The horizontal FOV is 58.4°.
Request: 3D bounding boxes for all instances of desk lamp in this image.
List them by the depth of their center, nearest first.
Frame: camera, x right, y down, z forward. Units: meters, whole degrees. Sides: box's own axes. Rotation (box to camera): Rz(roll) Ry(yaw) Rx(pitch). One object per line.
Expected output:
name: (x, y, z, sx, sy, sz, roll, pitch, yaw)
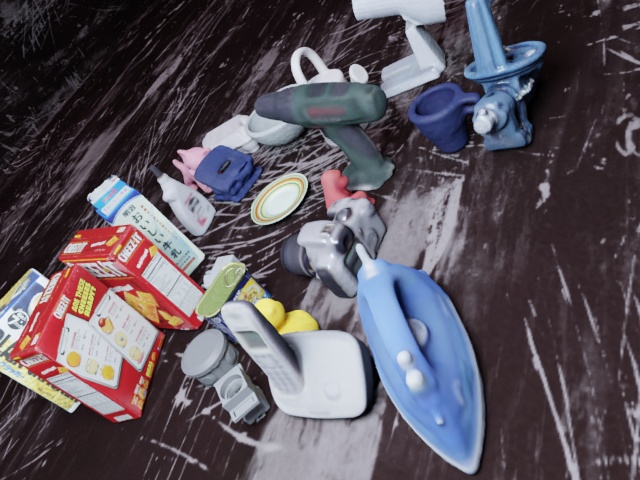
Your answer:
desk lamp: (0.165, -0.405, 1.078, 0.202, 0.214, 0.118, -19, 41, 26)

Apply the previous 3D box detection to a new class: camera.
camera: (0.008, 0.003, 0.872, 0.136, 0.101, 0.143, -1, 50, 41)

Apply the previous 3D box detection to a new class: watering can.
watering can: (0.015, -0.286, 1.098, 0.172, 0.195, 0.101, -24, 38, 20)

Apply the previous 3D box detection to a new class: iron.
iron: (0.100, 0.116, 0.635, 0.118, 0.142, 0.258, -31, 36, 11)

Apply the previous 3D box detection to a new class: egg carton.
egg carton: (-0.209, -0.227, 1.338, 0.150, 0.070, 0.107, -27, 37, 16)

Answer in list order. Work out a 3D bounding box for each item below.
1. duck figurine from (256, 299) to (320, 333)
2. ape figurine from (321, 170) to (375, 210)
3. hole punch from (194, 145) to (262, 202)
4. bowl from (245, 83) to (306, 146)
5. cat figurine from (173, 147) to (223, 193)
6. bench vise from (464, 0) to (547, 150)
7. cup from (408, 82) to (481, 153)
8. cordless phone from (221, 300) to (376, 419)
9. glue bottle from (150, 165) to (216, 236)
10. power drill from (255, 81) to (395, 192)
duck figurine: (-0.058, 0.119, 0.817, 0.104, 0.086, 0.077, 5, 54, 44)
ape figurine: (0.035, -0.078, 0.943, 0.076, 0.092, 0.077, -36, 36, 5)
hole punch: (-0.195, -0.145, 1.218, 0.100, 0.091, 0.109, 7, 56, 45)
bowl: (-0.078, -0.261, 1.254, 0.167, 0.075, 0.167, -23, 39, 21)
cat figurine: (-0.284, -0.168, 1.298, 0.127, 0.118, 0.067, 2, 52, 42)
bench vise: (0.262, -0.254, 0.824, 0.121, 0.220, 0.207, -18, 41, 27)
cup: (0.211, -0.189, 0.906, 0.117, 0.095, 0.092, -3, 49, 39)
cordless phone: (-0.027, 0.135, 0.687, 0.147, 0.186, 0.094, -12, 44, 33)
glue bottle: (-0.285, -0.089, 1.166, 0.037, 0.174, 0.078, -12, 44, 32)
power drill: (0.025, -0.176, 0.958, 0.228, 0.209, 0.076, -6, 47, 37)
